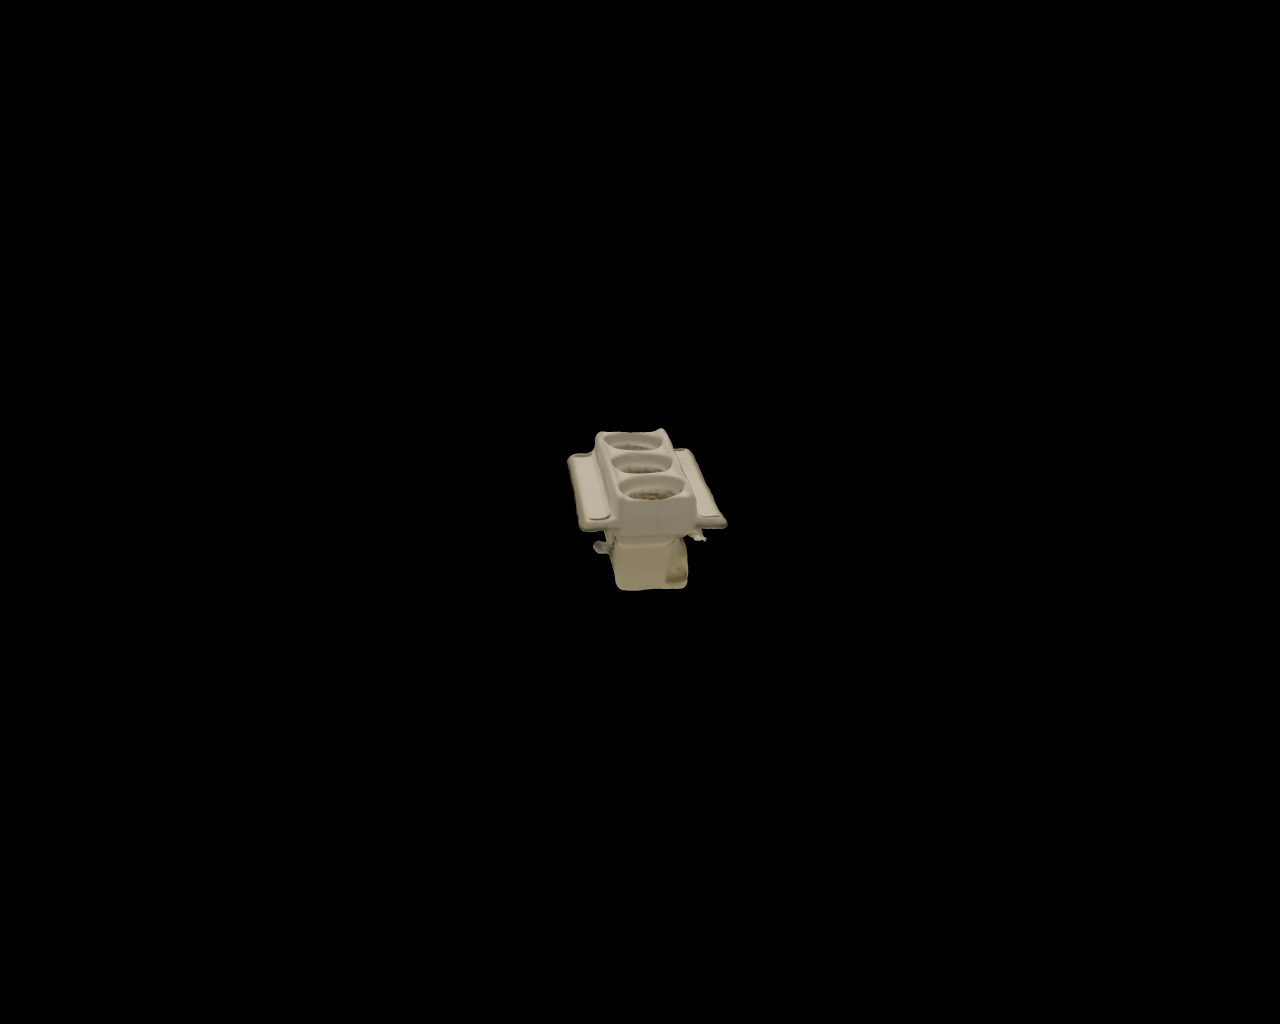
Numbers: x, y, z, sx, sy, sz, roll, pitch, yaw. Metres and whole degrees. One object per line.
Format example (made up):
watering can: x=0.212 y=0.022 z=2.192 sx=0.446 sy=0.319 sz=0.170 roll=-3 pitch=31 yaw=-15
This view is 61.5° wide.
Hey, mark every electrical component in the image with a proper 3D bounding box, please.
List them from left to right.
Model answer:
electrical component: x=0.001 y=-0.003 z=0.650 sx=0.079 sy=0.063 sz=0.121 roll=-3 pitch=22 yaw=-7
